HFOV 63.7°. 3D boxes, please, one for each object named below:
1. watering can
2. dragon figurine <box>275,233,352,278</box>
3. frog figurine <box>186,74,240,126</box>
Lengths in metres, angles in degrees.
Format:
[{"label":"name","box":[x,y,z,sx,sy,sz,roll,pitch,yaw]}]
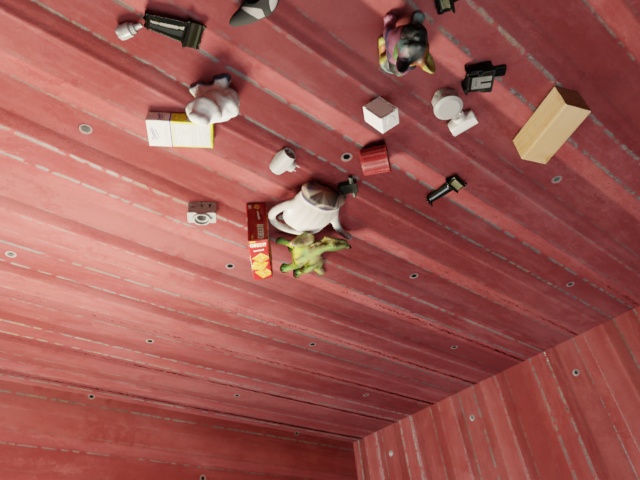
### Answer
[{"label":"watering can","box":[0.005,-0.085,1.696,0.347,0.106,0.220,9,-39,-31]},{"label":"dragon figurine","box":[-0.002,0.052,1.810,0.241,0.124,0.407,-13,-20,29]},{"label":"frog figurine","box":[-0.273,-0.330,1.307,0.137,0.163,0.120,-2,-39,-5]}]
